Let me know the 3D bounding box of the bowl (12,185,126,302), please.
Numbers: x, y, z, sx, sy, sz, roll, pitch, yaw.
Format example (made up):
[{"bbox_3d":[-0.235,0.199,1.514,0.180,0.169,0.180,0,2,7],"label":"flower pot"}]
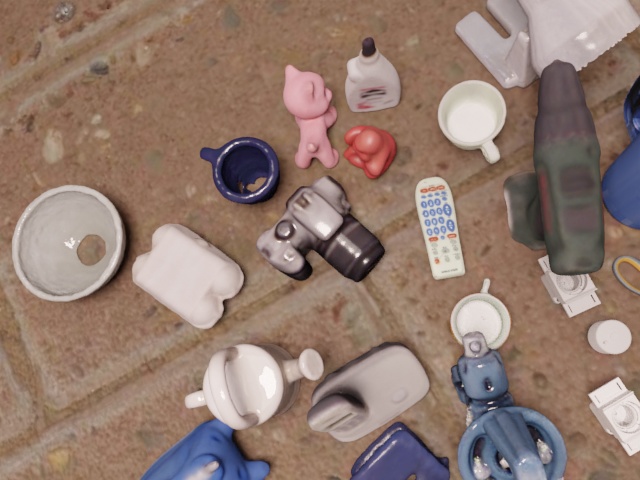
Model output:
[{"bbox_3d":[-0.348,0.008,0.829,0.167,0.075,0.167,-1,80,8],"label":"bowl"}]

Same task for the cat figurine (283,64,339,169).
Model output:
[{"bbox_3d":[-0.014,-0.173,0.791,0.067,0.118,0.128,-6,79,8],"label":"cat figurine"}]

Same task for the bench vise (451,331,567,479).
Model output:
[{"bbox_3d":[0.195,0.214,0.640,0.121,0.220,0.207,-34,77,1],"label":"bench vise"}]

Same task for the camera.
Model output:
[{"bbox_3d":[0.007,0.003,0.766,0.136,0.101,0.143,41,88,13],"label":"camera"}]

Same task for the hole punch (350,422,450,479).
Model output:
[{"bbox_3d":[0.100,0.293,0.706,0.101,0.091,0.109,43,89,13],"label":"hole punch"}]

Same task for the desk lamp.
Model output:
[{"bbox_3d":[0.272,-0.273,0.718,0.118,0.214,0.203,-38,77,1],"label":"desk lamp"}]

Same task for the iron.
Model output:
[{"bbox_3d":[-0.197,0.336,0.716,0.258,0.141,0.118,-39,77,0],"label":"iron"}]

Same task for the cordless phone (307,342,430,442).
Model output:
[{"bbox_3d":[0.056,0.185,0.683,0.147,0.185,0.094,-35,77,1],"label":"cordless phone"}]

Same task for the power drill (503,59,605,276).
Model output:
[{"bbox_3d":[0.276,-0.067,0.684,0.075,0.208,0.230,-7,79,7],"label":"power drill"}]

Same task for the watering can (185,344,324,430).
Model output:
[{"bbox_3d":[-0.084,0.173,0.701,0.173,0.194,0.101,-40,77,0],"label":"watering can"}]

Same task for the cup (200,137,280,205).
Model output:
[{"bbox_3d":[-0.105,-0.091,0.801,0.117,0.095,0.092,22,84,12],"label":"cup"}]

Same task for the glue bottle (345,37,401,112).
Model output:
[{"bbox_3d":[0.067,-0.221,0.759,0.078,0.173,0.037,-11,78,7],"label":"glue bottle"}]

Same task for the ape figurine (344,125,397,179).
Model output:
[{"bbox_3d":[0.067,-0.127,0.784,0.076,0.092,0.078,-13,78,6],"label":"ape figurine"}]

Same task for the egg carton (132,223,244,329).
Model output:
[{"bbox_3d":[-0.184,0.048,0.801,0.150,0.069,0.107,32,86,12],"label":"egg carton"}]
